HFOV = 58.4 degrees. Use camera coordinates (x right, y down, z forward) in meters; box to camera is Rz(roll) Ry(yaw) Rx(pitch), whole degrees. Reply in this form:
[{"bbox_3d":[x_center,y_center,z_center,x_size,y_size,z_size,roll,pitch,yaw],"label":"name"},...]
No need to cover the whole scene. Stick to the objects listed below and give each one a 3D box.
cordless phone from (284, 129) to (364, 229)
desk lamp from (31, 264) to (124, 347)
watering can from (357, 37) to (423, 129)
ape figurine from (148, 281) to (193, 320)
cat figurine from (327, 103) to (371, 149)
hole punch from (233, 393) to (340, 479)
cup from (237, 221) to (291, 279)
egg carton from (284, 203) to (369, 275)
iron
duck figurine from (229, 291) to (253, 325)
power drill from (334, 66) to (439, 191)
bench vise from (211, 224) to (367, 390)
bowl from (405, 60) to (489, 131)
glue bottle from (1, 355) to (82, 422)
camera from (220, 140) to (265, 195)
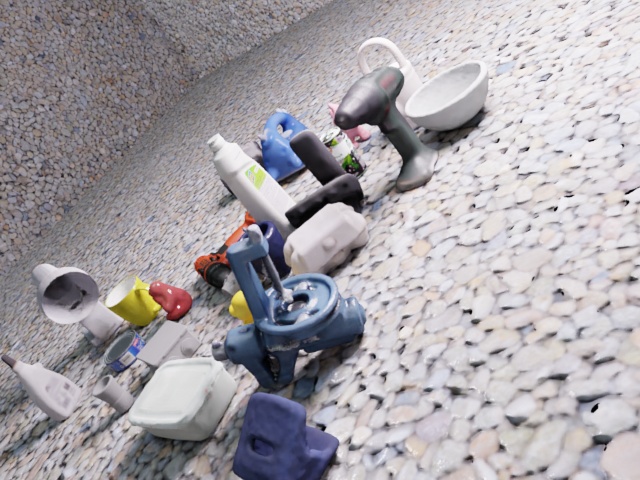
[{"bbox_3d":[-0.018,-0.103,1.042,0.147,0.185,0.094,-32,27,12],"label":"cordless phone"},{"bbox_3d":[-0.553,0.142,1.298,0.118,0.214,0.202,-50,28,-21],"label":"desk lamp"},{"bbox_3d":[0.147,-0.318,1.163,0.100,0.194,0.173,-27,29,23],"label":"watering can"},{"bbox_3d":[-0.312,0.119,1.167,0.076,0.092,0.077,-35,27,6],"label":"ape figurine"},{"bbox_3d":[0.056,-0.267,1.284,0.067,0.118,0.127,-40,26,-3],"label":"cat figurine"},{"bbox_3d":[-0.049,0.238,0.648,0.108,0.091,0.101,-4,42,49],"label":"hole punch"},{"bbox_3d":[-0.097,0.022,1.046,0.091,0.095,0.117,-35,27,7],"label":"cup"},{"bbox_3d":[0.009,0.003,0.970,0.150,0.069,0.107,-40,26,-2],"label":"egg carton"},{"bbox_3d":[-0.086,-0.257,1.420,0.118,0.142,0.258,-25,29,25],"label":"iron"},{"bbox_3d":[-0.101,0.116,0.912,0.104,0.086,0.077,-12,37,42],"label":"duck figurine"},{"bbox_3d":[0.118,-0.192,0.984,0.075,0.209,0.230,-18,33,35],"label":"power drill"},{"bbox_3d":[-0.071,0.095,0.755,0.207,0.220,0.121,-39,27,-1],"label":"bench vise"},{"bbox_3d":[0.248,-0.256,1.073,0.167,0.075,0.167,-30,28,18],"label":"bowl"},{"bbox_3d":[-0.554,0.280,1.128,0.037,0.173,0.078,-27,29,22],"label":"glue bottle"},{"bbox_3d":[-0.202,-0.194,1.513,0.137,0.101,0.143,-38,26,2],"label":"camera"}]
